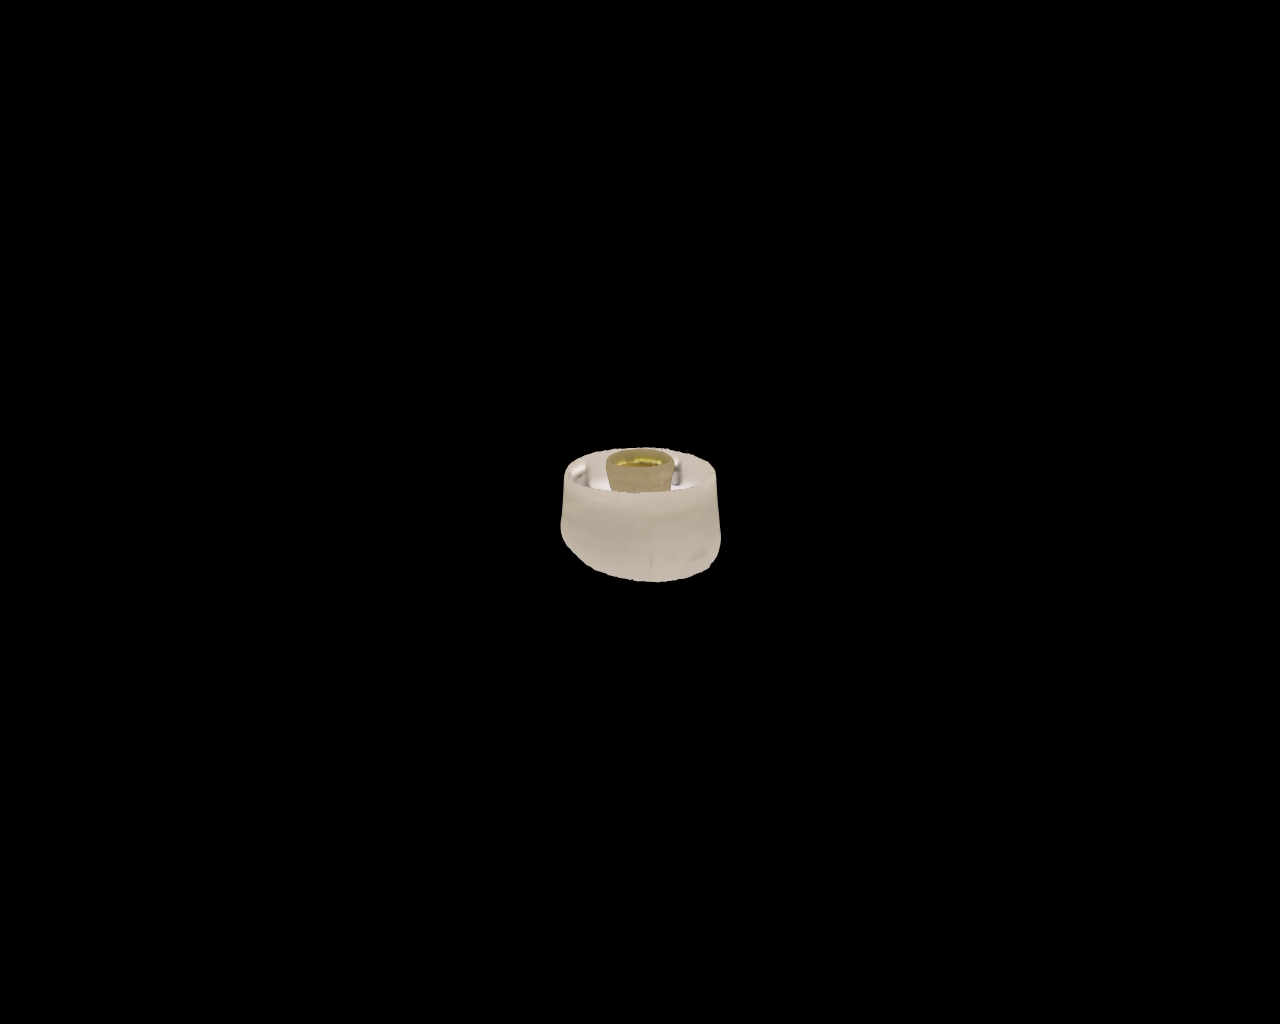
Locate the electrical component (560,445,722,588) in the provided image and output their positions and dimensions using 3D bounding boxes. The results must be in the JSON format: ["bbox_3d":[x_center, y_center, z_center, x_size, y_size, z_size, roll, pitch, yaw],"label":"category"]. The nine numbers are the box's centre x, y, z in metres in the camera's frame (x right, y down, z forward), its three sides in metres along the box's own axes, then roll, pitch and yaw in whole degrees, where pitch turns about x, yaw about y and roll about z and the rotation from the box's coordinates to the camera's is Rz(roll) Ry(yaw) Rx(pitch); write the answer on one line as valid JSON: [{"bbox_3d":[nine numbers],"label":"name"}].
[{"bbox_3d":[0.001,-0.003,0.650,0.099,0.064,0.099,0,20,0],"label":"electrical component"}]
